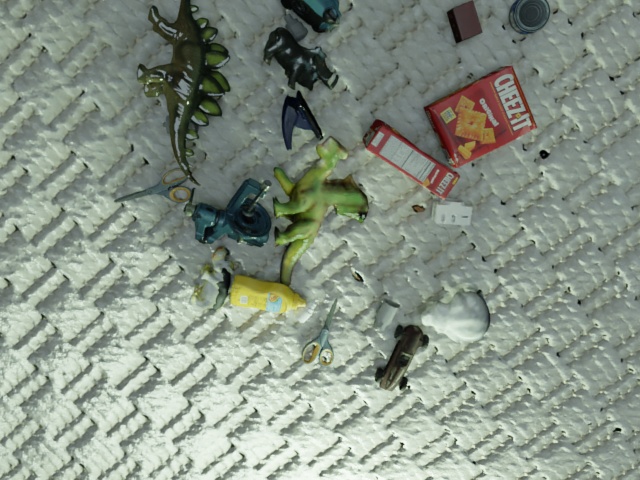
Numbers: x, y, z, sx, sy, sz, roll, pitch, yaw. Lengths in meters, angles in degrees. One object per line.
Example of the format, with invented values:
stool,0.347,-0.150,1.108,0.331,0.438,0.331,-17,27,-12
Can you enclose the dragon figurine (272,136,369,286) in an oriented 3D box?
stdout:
dragon figurine,0.004,-0.064,1.268,0.243,0.125,0.401,-5,120,-5

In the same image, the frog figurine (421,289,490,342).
frog figurine,0.345,0.194,1.314,0.159,0.125,0.134,0,124,-12
